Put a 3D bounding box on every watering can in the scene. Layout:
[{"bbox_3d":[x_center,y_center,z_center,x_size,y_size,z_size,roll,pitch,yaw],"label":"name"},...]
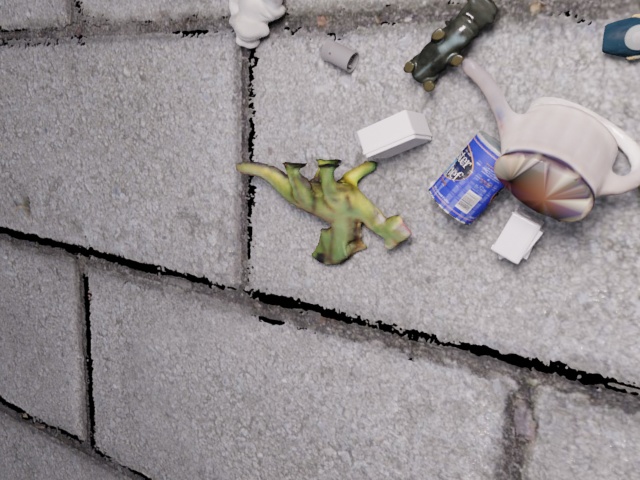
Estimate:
[{"bbox_3d":[0.347,-0.164,0.829,0.350,0.228,0.101,32,149,14],"label":"watering can"}]

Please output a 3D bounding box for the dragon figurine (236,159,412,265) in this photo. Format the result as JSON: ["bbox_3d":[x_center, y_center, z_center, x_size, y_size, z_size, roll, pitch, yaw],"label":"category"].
[{"bbox_3d":[0.003,-0.055,1.103,0.410,0.124,0.240,5,109,30],"label":"dragon figurine"}]

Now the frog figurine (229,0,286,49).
[{"bbox_3d":[-0.138,-0.502,1.125,0.138,0.125,0.155,12,141,18],"label":"frog figurine"}]
